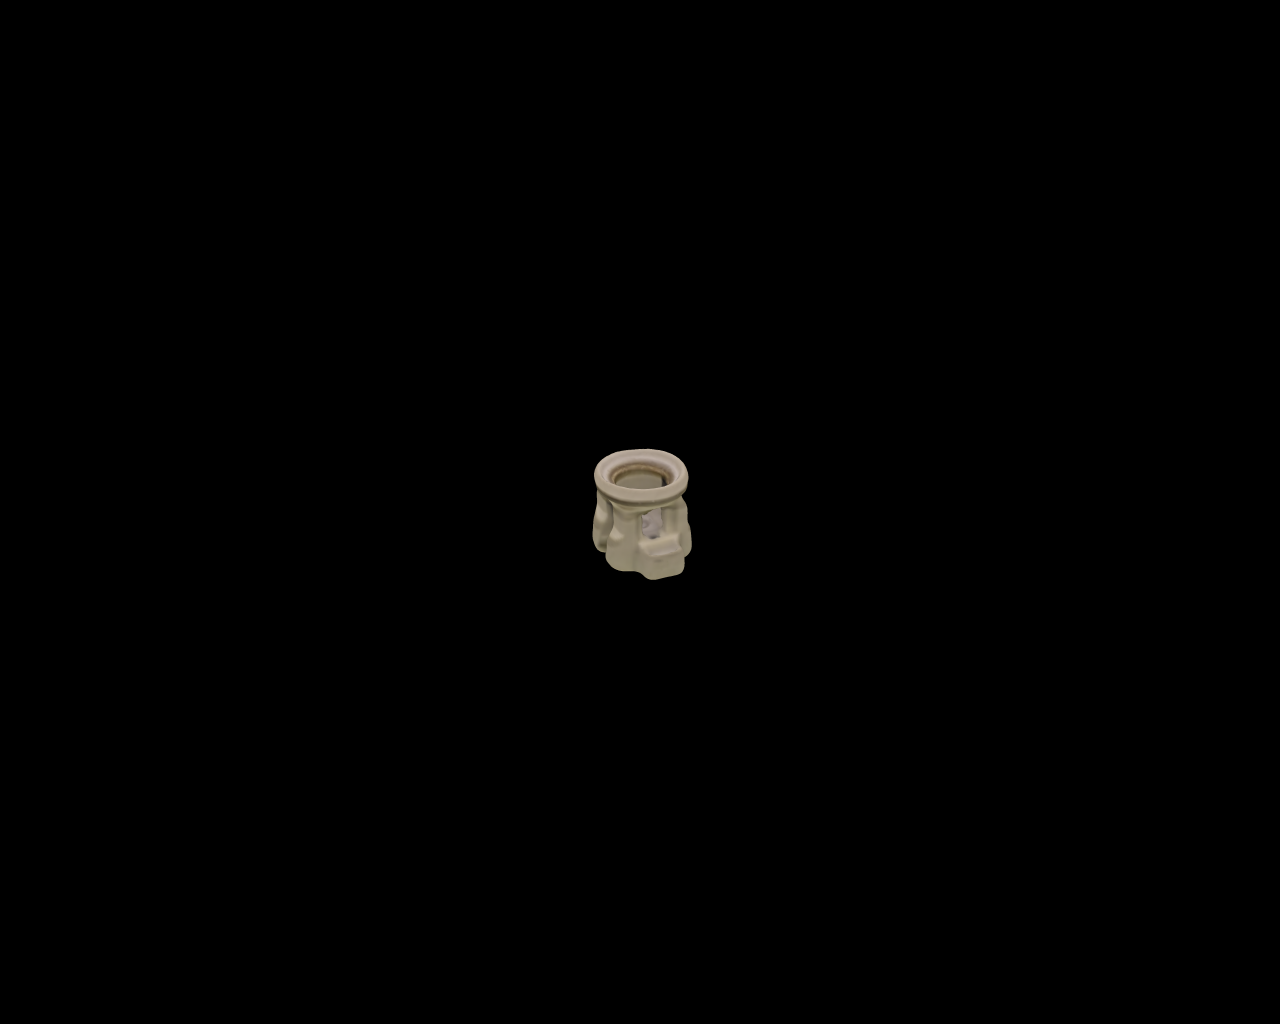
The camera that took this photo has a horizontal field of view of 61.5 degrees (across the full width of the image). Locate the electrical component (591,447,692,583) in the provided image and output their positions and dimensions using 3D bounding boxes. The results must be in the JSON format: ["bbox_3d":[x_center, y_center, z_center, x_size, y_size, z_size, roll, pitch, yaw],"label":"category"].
[{"bbox_3d":[0.001,-0.003,0.650,0.058,0.056,0.078,-12,33,-19],"label":"electrical component"}]
